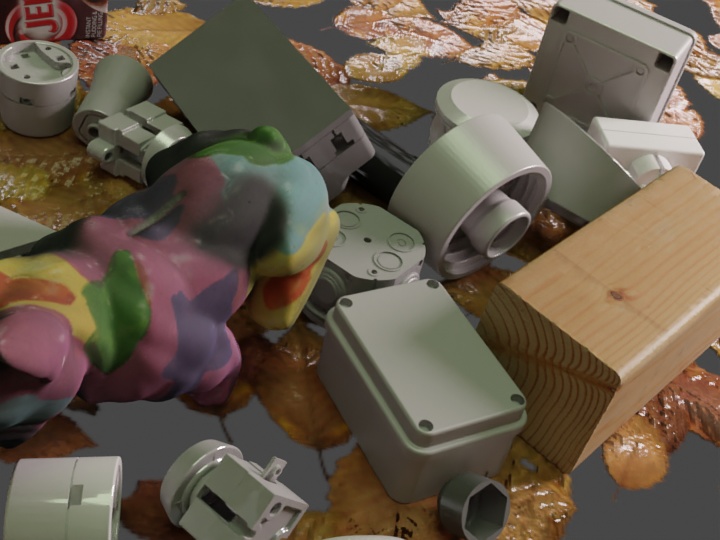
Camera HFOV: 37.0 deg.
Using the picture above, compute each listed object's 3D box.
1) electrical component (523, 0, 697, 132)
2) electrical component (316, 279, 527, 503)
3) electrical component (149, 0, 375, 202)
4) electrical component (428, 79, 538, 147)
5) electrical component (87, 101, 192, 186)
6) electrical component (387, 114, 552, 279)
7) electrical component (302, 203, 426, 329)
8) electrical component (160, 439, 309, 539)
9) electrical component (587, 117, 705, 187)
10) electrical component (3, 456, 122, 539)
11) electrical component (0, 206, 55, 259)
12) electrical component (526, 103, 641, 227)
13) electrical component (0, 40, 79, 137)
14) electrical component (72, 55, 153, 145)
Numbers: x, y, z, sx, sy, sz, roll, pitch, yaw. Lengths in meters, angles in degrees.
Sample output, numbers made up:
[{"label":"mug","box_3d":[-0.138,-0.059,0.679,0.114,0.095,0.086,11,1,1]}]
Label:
[{"label":"electrical component","box_3d":[0.199,-0.160,0.872,0.109,0.108,0.056,29,45,16]},{"label":"electrical component","box_3d":[0.033,0.065,0.610,0.078,0.057,0.113,-11,47,-27]},{"label":"electrical component","box_3d":[-0.069,-0.110,0.752,0.089,0.061,0.150,-37,56,-1]},{"label":"electrical component","box_3d":[0.093,-0.107,0.825,0.080,0.051,0.080,8,41,-7]},{"label":"electrical component","box_3d":[-0.142,-0.082,0.732,0.055,0.048,0.066,29,42,26]},{"label":"electrical component","box_3d":[0.078,-0.041,0.708,0.108,0.108,0.060,-23,59,-35]},{"label":"electrical component","box_3d":[0.000,0.000,0.676,0.080,0.051,0.080,8,40,-7]},{"label":"electrical component","box_3d":[-0.065,0.115,0.528,0.055,0.048,0.066,33,86,30]},{"label":"electrical component","box_3d":[0.221,-0.075,0.829,0.083,0.047,0.075,3,42,-13]},{"label":"electrical component","box_3d":[-0.139,0.115,0.506,0.047,0.055,0.055,3,42,-8]},{"label":"electrical component","box_3d":[-0.237,0.004,0.549,0.089,0.061,0.150,23,16,10]},{"label":"electrical component","box_3d":[0.158,-0.067,0.767,0.099,0.064,0.099,29,9,-5]},{"label":"electrical component","box_3d":[-0.226,-0.126,0.753,0.055,0.047,0.055,8,41,-8]},{"label":"electrical component","box_3d":[-0.178,-0.117,0.763,0.044,0.044,0.065,14,46,-1]}]
